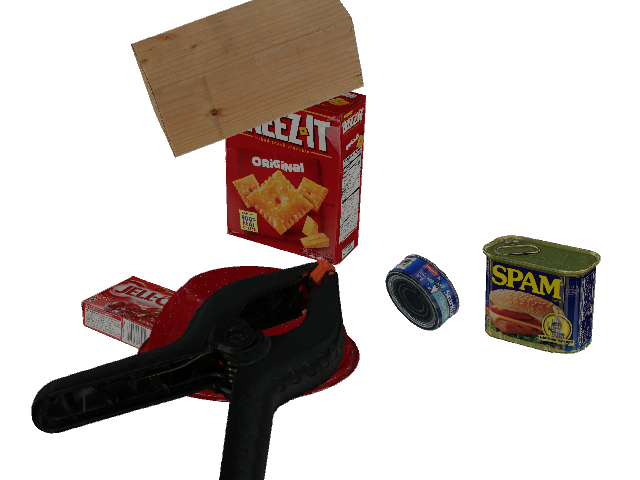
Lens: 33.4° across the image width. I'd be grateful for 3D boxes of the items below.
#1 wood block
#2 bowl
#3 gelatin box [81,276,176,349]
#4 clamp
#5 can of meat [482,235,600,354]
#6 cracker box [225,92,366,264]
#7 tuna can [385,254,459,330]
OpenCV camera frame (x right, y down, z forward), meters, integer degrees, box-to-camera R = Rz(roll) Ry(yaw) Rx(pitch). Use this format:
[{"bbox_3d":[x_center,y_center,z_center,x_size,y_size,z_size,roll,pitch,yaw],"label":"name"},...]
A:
[{"bbox_3d":[-0.072,-0.176,1.074,0.206,0.091,0.090,-21,46,-8],"label":"wood block"},{"bbox_3d":[-0.051,0.058,0.765,0.162,0.055,0.162,1,17,0],"label":"bowl"},{"bbox_3d":[-0.168,0.068,1.005,0.089,0.030,0.073,18,27,28],"label":"gelatin box"},{"bbox_3d":[-0.035,0.066,0.507,0.120,0.039,0.171,33,48,29],"label":"clamp"},{"bbox_3d":[0.198,0.049,0.967,0.102,0.084,0.057,13,26,36],"label":"can of meat"},{"bbox_3d":[-0.035,-0.089,1.324,0.164,0.214,0.072,17,35,22],"label":"cracker box"},{"bbox_3d":[0.115,0.060,1.215,0.033,0.086,0.086,-38,18,-25],"label":"tuna can"}]
